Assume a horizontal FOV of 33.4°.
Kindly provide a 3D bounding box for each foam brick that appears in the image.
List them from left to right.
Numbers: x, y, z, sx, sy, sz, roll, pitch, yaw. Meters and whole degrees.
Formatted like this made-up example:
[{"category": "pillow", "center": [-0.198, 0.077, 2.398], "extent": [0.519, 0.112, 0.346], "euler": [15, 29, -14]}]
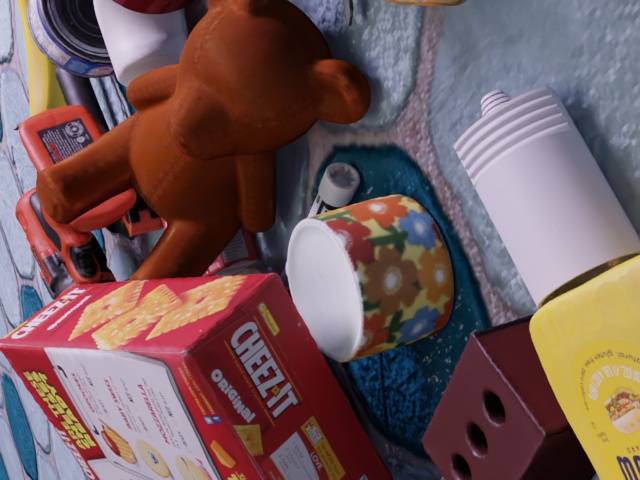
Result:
[{"category": "foam brick", "center": [0.083, 0.073, 0.428], "extent": [0.053, 0.051, 0.078], "euler": [56, 147, 34]}]

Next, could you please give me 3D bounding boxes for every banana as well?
[{"category": "banana", "center": [-0.248, -0.187, 0.926], "extent": [0.037, 0.069, 0.198], "euler": [2, 115, 24]}]

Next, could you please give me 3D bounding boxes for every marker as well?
[{"category": "marker", "center": [-0.004, 0.001, 0.595], "extent": [0.020, 0.020, 0.121], "euler": [62, 150, 25]}]

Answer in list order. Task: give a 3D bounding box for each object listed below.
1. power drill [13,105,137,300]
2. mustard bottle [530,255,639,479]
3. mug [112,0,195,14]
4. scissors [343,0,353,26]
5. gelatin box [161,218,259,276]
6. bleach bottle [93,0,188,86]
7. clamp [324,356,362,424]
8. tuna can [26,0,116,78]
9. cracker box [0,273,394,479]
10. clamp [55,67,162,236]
[{"category": "power drill", "center": [-0.186, 0.000, 0.832], "extent": [0.184, 0.057, 0.188], "euler": [56, 151, 19]}, {"category": "mustard bottle", "center": [0.136, 0.096, 0.331], "extent": [0.096, 0.058, 0.192], "euler": [-42, 66, 59]}, {"category": "mug", "center": [-0.097, -0.168, 0.591], "extent": [0.093, 0.117, 0.082], "euler": [58, 160, -8]}, {"category": "scissors", "center": [0.008, -0.206, 0.474], "extent": [0.096, 0.016, 0.202], "euler": [-18, 86, 63]}, {"category": "gelatin box", "center": [-0.079, -0.008, 0.721], "extent": [0.089, 0.030, 0.073], "euler": [-29, 76, 62]}, {"category": "bleach bottle", "center": [-0.128, -0.198, 0.671], "extent": [0.102, 0.068, 0.251], "euler": [-132, 27, -87]}, {"category": "clamp", "center": [0.000, 0.152, 0.640], "extent": [0.165, 0.036, 0.210], "euler": [-35, 73, 59]}, {"category": "tuna can", "center": [-0.155, -0.157, 0.733], "extent": [0.034, 0.086, 0.086], "euler": [-17, 88, 62]}, {"category": "cracker box", "center": [-0.067, 0.103, 0.580], "extent": [0.214, 0.072, 0.164], "euler": [-5, 119, 52]}, {"category": "clamp", "center": [-0.179, -0.070, 0.875], "extent": [0.172, 0.039, 0.120], "euler": [39, 141, 41]}]
